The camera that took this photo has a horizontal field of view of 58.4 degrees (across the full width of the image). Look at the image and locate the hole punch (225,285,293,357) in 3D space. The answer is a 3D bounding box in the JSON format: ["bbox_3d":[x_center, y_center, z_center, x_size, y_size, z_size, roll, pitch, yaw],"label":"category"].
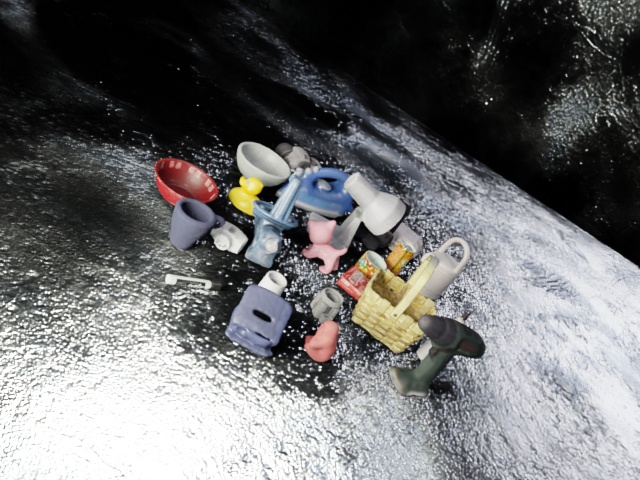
[{"bbox_3d":[-0.117,0.158,1.127,0.109,0.091,0.101,30,28,-10],"label":"hole punch"}]

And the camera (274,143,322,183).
[{"bbox_3d":[-0.074,-0.246,1.791,0.144,0.100,0.136,8,38,-42],"label":"camera"}]

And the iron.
[{"bbox_3d":[0.005,-0.163,1.705,0.259,0.141,0.118,10,37,-40],"label":"iron"}]

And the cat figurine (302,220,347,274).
[{"bbox_3d":[0.014,0.005,1.480,0.127,0.117,0.067,41,28,10],"label":"cat figurine"}]

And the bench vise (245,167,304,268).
[{"bbox_3d":[-0.087,-0.052,1.346,0.122,0.219,0.207,15,34,-34],"label":"bench vise"}]

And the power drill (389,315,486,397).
[{"bbox_3d":[0.251,0.253,1.263,0.230,0.208,0.075,13,35,-36],"label":"power drill"}]

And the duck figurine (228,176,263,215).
[{"bbox_3d":[-0.178,-0.122,1.497,0.104,0.086,0.078,37,28,4],"label":"duck figurine"}]

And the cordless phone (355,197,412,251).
[{"bbox_3d":[0.181,-0.073,1.715,0.147,0.185,0.094,38,28,4],"label":"cordless phone"}]

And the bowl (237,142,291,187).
[{"bbox_3d":[-0.172,-0.204,1.643,0.168,0.074,0.167,27,29,-16],"label":"bowl"}]

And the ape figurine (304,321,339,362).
[{"bbox_3d":[0.009,0.204,1.194,0.078,0.092,0.076,-7,49,-52],"label":"ape figurine"}]

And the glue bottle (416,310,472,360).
[{"bbox_3d":[0.313,0.232,1.403,0.078,0.173,0.037,7,39,-43],"label":"glue bottle"}]

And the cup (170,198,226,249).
[{"bbox_3d":[-0.272,-0.026,1.235,0.118,0.095,0.091,12,36,-37],"label":"cup"}]

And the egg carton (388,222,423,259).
[{"bbox_3d":[0.253,-0.003,1.811,0.150,0.069,0.107,40,28,8],"label":"egg carton"}]

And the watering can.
[{"bbox_3d":[0.360,0.077,1.673,0.100,0.194,0.173,46,29,19],"label":"watering can"}]

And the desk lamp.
[{"bbox_3d":[0.102,-0.071,1.594,0.203,0.213,0.118,29,28,-13],"label":"desk lamp"}]
